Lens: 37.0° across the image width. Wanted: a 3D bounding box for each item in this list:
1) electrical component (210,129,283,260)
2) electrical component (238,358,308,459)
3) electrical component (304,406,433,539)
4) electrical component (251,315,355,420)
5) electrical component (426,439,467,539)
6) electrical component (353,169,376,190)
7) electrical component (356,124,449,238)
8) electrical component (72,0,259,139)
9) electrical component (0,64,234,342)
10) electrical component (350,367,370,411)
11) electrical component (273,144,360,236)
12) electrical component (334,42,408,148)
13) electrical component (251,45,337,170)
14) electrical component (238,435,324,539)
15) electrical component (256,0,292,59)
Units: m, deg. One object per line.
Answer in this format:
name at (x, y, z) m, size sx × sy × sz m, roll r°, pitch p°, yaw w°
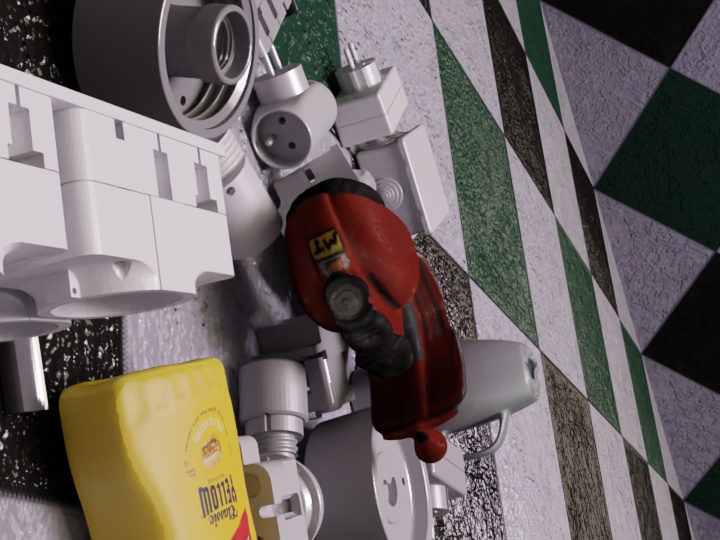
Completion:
electrical component at (-0.081, -0.049, 0.623) m, size 0.043 × 0.043 × 0.081 m, roll -83°, pitch 152°, yaw -46°
electrical component at (-0.050, 0.087, 0.623) m, size 0.040 × 0.040 × 0.078 m, roll 44°, pitch 37°, yaw -58°
electrical component at (0.001, 0.144, 0.696) m, size 0.108 × 0.060 × 0.108 m, roll -13°, pitch 90°, yaw -71°
electrical component at (-0.032, 0.062, 0.691) m, size 0.081 × 0.042 × 0.063 m, roll -17°, pitch 95°, yaw -71°
electrical component at (0.050, 0.171, 0.838) m, size 0.083 × 0.047 × 0.075 m, roll 44°, pitch 37°, yaw -57°
electrical component at (-0.003, -0.048, 0.862) m, size 0.035 × 0.035 × 0.061 m, roll 34°, pitch 49°, yaw -63°
electrical component at (0.039, -0.079, 0.980) m, size 0.099 × 0.048 × 0.099 m, roll -46°, pitch 121°, yaw -68°
electrical component at (-0.092, -0.119, 0.562) m, size 0.108 × 0.060 × 0.108 m, roll 9°, pitch 90°, yaw -67°
electrical component at (-0.132, -0.016, 0.343) m, size 0.186 × 0.105 × 0.060 m, roll 12°, pitch 68°, yaw -66°
electrical component at (0.041, 0.066, 0.845) m, size 0.138 × 0.074 × 0.052 m, roll -80°, pitch 150°, yaw -50°
electrical component at (0.000, 0.000, 0.767) m, size 0.150 × 0.062 × 0.089 m, roll 58°, pitch 2°, yaw -43°
electrical component at (0.002, -0.159, 0.933) m, size 0.083 × 0.047 × 0.075 m, roll -67°, pitch 139°, yaw -61°
electrical component at (-0.052, -0.120, 0.757) m, size 0.077 × 0.043 × 0.079 m, roll -64°, pitch 136°, yaw -62°
electrical component at (-0.054, 0.126, 0.560) m, size 0.057 × 0.058 × 0.078 m, roll 12°, pitch 66°, yaw -66°
electrical component at (-0.084, -0.174, 0.691) m, size 0.089 × 0.050 × 0.055 m, roll -78°, pitch 148°, yaw -52°
